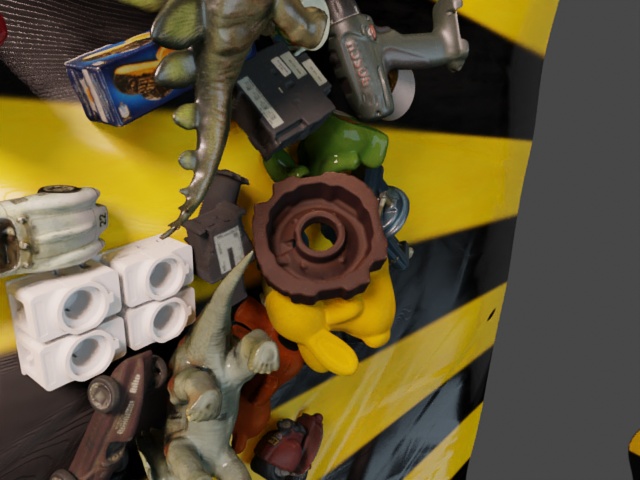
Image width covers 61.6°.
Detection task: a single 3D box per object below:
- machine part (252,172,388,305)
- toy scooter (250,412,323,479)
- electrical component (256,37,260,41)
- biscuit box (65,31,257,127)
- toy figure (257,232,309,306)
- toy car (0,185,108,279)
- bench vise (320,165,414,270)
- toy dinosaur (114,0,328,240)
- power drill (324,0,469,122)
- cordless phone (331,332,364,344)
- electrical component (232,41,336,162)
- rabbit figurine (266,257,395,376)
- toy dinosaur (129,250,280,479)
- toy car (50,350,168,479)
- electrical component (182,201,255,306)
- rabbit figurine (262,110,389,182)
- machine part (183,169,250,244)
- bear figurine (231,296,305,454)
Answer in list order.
[{"bbox_3d":[-0.001,-0.002,0.684,0.179,0.179,0.056,-57,169,-22],"label":"machine part"},{"bbox_3d":[-0.046,0.362,0.955,0.135,0.075,0.183,-61,147,-16],"label":"toy scooter"},{"bbox_3d":[-0.080,-0.293,0.649,0.078,0.045,0.102,-53,155,-75],"label":"electrical component"},{"bbox_3d":[-0.157,-0.191,0.568,0.203,0.059,0.062,-43,136,-36],"label":"biscuit box"},{"bbox_3d":[-0.050,0.045,0.796,0.082,0.089,0.180,-24,126,-41],"label":"toy figure"},{"bbox_3d":[-0.283,0.000,0.482,0.202,0.056,0.073,-21,121,-48],"label":"toy car"},{"bbox_3d":[0.100,-0.009,0.922,0.240,0.129,0.224,42,38,-44],"label":"bench vise"},{"bbox_3d":[-0.094,-0.238,0.504,0.198,0.105,0.470,-8,102,-46],"label":"toy dinosaur"},{"bbox_3d":[0.104,-0.299,0.770,0.207,0.086,0.231,-18,102,-19],"label":"power drill"},{"bbox_3d":[0.035,0.160,0.922,0.089,0.147,0.184,-98,-173,-49],"label":"cordless phone"},{"bbox_3d":[-0.049,-0.179,0.676,0.134,0.058,0.115,-37,93,-33],"label":"electrical component"},{"bbox_3d":[0.008,0.101,0.733,0.173,0.122,0.162,-2,84,-31],"label":"rabbit figurine"},{"bbox_3d":[-0.145,0.195,0.655,0.131,0.192,0.404,11,94,-39],"label":"toy dinosaur"},{"bbox_3d":[-0.232,0.212,0.602,0.202,0.053,0.089,-60,158,17],"label":"toy car"},{"bbox_3d":[-0.120,0.019,0.665,0.075,0.048,0.119,-33,130,-33],"label":"electrical component"},{"bbox_3d":[0.000,-0.100,0.785,0.159,0.121,0.170,-2,121,-50],"label":"rabbit figurine"},{"bbox_3d":[-0.132,-0.023,0.700,0.084,0.039,0.138,3,104,-46],"label":"machine part"},{"bbox_3d":[-0.108,0.202,0.788,0.195,0.132,0.120,-54,-172,24],"label":"bear figurine"}]
